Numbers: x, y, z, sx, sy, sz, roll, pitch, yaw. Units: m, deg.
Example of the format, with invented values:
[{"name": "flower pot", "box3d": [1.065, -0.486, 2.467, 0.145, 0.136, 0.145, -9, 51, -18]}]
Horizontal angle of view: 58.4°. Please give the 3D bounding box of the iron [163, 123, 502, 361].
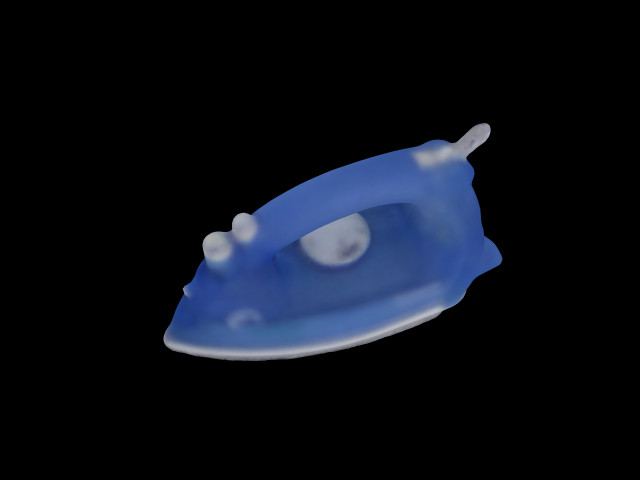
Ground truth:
[{"name": "iron", "box3d": [0.004, 0.001, 0.400, 0.258, 0.141, 0.118, -20, 59, -12]}]
